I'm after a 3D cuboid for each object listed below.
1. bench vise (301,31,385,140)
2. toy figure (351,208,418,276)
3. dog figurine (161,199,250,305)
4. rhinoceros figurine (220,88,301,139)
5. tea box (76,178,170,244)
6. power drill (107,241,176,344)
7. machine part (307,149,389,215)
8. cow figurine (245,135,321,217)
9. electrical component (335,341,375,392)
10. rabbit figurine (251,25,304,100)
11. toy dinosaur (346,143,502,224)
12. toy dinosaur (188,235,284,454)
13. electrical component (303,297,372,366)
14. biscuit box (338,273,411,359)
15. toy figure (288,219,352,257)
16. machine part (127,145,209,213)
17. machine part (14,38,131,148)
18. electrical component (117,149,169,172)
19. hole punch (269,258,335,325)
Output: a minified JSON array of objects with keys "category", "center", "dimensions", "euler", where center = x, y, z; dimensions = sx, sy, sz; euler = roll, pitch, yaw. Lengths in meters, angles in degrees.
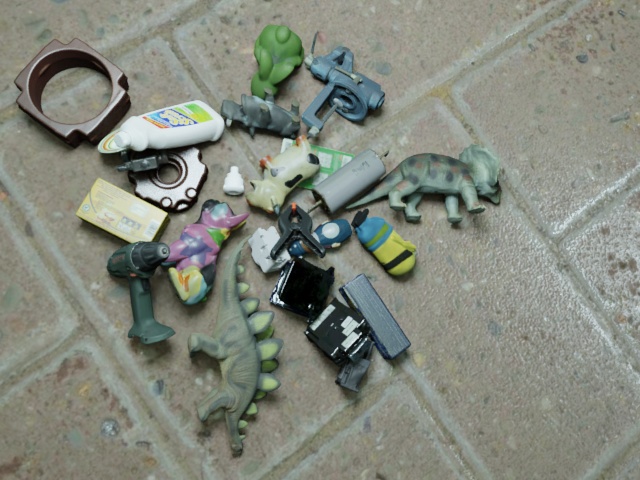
[{"category":"bench vise","center":[0.027,-0.345,1.278],"dimensions":[0.223,0.129,0.240],"euler":[37,71,-3]},{"category":"toy figure","center":[0.148,0.008,1.263],"dimensions":[0.180,0.082,0.089],"euler":[39,96,-10]},{"category":"dog figurine","center":[-0.243,0.018,1.181],"dimensions":[0.219,0.108,0.191],"euler":[-30,86,-16]},{"category":"rhinoceros figurine","center":[-0.135,-0.291,1.251],"dimensions":[0.190,0.112,0.073],"euler":[11,58,-21]},{"category":"tea box","center":[-0.428,-0.051,1.177],"dimensions":[0.170,0.068,0.098],"euler":[29,77,-3]},{"category":"power drill","center":[-0.360,0.104,1.102],"dimensions":[0.086,0.232,0.207],"euler":[-24,107,-42]},{"category":"machine part","center":[0.068,-0.137,1.256],"dimensions":[0.243,0.079,0.079],"euler":[-36,89,-10]},{"category":"cow figurine","center":[-0.085,-0.139,1.234],"dimensions":[0.195,0.085,0.127],"euler":[-33,88,-9]},{"category":"electrical component","center":[0.081,0.277,1.210],"dimensions":[0.048,0.075,0.119],"euler":[23,82,-7]},{"category":"rabbit figurine","center":[-0.104,-0.403,1.261],"dimensions":[0.121,0.159,0.170],"euler":[20,93,-16]},{"category":"toy dinosaur","center":[0.270,-0.145,1.295],"dimensions":[0.405,0.131,0.192],"euler":[6,68,-5]},{"category":"toy dinosaur","center":[-0.185,0.229,1.161],"dimensions":[0.198,0.105,0.471],"euler":[-6,91,-18]},{"category":"electrical component","center":[0.046,0.208,1.189],"dimensions":[0.115,0.058,0.134],"euler":[-45,47,-10]},{"category":"biscuit box","center":[0.125,0.178,1.241],"dimensions":[0.063,0.059,0.202],"euler":[-33,87,-15]},{"category":"toy figure","center":[-0.003,-0.004,1.251],"dimensions":[0.154,0.057,0.064],"euler":[-22,43,-12]},{"category":"machine part","center":[-0.343,-0.151,1.214],"dimensions":[0.179,0.056,0.179],"euler":[2,79,-9]},{"category":"machine part","center":[-0.543,-0.323,1.192],"dimensions":[0.201,0.087,0.201],"euler":[36,75,-3]},{"category":"electrical component","center":[-0.380,-0.174,1.153],"dimensions":[0.102,0.078,0.045],"euler":[-10,104,-4]},{"category":"hole punch","center":[-0.044,0.110,1.214],"dimensions":[0.115,0.092,0.142],"euler":[30,68,-19]}]
